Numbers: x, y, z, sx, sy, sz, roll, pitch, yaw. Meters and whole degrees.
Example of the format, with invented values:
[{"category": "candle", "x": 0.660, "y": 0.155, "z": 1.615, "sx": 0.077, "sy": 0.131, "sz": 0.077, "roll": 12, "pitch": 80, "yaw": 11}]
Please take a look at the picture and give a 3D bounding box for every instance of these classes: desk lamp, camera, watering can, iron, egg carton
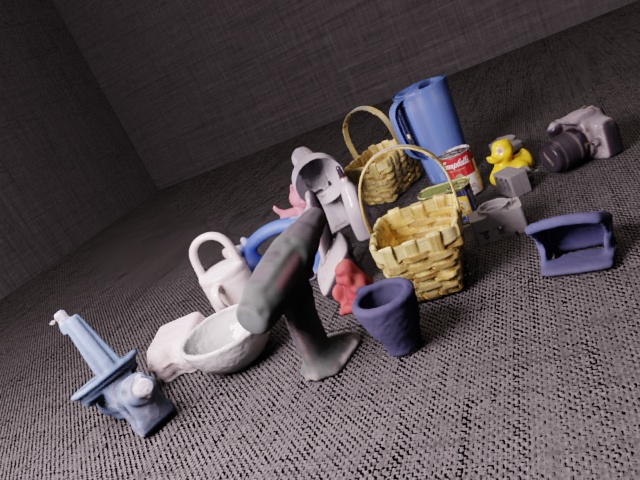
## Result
[{"category": "desk lamp", "x": 0.000, "y": -0.122, "z": 1.396, "sx": 0.118, "sy": 0.214, "sz": 0.203, "roll": -27, "pitch": 18, "yaw": -4}, {"category": "camera", "x": 0.495, "y": -0.199, "z": 1.138, "sx": 0.137, "sy": 0.101, "sz": 0.143, "roll": -29, "pitch": 18, "yaw": -10}, {"category": "watering can", "x": -0.188, "y": 0.071, "z": 1.136, "sx": 0.101, "sy": 0.194, "sz": 0.172, "roll": -28, "pitch": 18, "yaw": -8}, {"category": "iron", "x": -0.095, "y": 0.025, "z": 1.225, "sx": 0.258, "sy": 0.142, "sz": 0.118, "roll": -21, "pitch": 19, "yaw": 14}, {"category": "egg carton", "x": -0.260, "y": 0.198, "z": 1.077, "sx": 0.107, "sy": 0.069, "sz": 0.150, "roll": -23, "pitch": 18, "yaw": 7}]

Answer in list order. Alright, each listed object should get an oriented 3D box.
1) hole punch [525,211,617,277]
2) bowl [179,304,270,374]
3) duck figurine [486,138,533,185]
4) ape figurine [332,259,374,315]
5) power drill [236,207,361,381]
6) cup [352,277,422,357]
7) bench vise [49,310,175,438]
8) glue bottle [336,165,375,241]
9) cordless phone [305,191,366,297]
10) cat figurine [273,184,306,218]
[{"category": "hole punch", "x": 0.354, "y": -0.011, "z": 0.810, "sx": 0.108, "sy": 0.091, "sz": 0.101, "roll": -13, "pitch": 22, "yaw": 34}, {"category": "bowl", "x": -0.149, "y": 0.177, "z": 0.979, "sx": 0.167, "sy": 0.075, "sz": 0.167, "roll": -23, "pitch": 18, "yaw": 8}, {"category": "duck figurine", "x": 0.400, "y": -0.175, "z": 1.222, "sx": 0.105, "sy": 0.086, "sz": 0.077, "roll": -30, "pitch": 19, "yaw": -14}, {"category": "ape figurine", "x": 0.053, "y": 0.075, "z": 0.970, "sx": 0.076, "sy": 0.092, "sz": 0.077, "roll": -31, "pitch": 19, "yaw": -16}, {"category": "power drill", "x": -0.021, "y": 0.087, "z": 0.842, "sx": 0.075, "sy": 0.209, "sz": 0.230, "roll": -11, "pitch": 23, "yaw": 37}, {"category": "cup", "x": 0.095, "y": 0.111, "z": 0.806, "sx": 0.092, "sy": 0.095, "sz": 0.117, "roll": -32, "pitch": 19, "yaw": -20}, {"category": "bench vise", "x": -0.330, "y": 0.200, "z": 0.921, "sx": 0.206, "sy": 0.220, "sz": 0.122, "roll": -15, "pitch": 21, "yaw": 30}, {"category": "glue bottle", "x": 0.073, "y": -0.087, "z": 1.264, "sx": 0.037, "sy": 0.173, "sz": 0.078, "roll": -18, "pitch": 19, "yaw": 21}, {"category": "cordless phone", "x": 0.010, "y": 0.004, "z": 1.075, "sx": 0.094, "sy": 0.185, "sz": 0.147, "roll": -26, "pitch": 18, "yaw": -1}, {"category": "cat figurine", "x": -0.067, "y": -0.096, "z": 1.568, "sx": 0.128, "sy": 0.118, "sz": 0.067, "roll": -28, "pitch": 18, "yaw": -7}]
